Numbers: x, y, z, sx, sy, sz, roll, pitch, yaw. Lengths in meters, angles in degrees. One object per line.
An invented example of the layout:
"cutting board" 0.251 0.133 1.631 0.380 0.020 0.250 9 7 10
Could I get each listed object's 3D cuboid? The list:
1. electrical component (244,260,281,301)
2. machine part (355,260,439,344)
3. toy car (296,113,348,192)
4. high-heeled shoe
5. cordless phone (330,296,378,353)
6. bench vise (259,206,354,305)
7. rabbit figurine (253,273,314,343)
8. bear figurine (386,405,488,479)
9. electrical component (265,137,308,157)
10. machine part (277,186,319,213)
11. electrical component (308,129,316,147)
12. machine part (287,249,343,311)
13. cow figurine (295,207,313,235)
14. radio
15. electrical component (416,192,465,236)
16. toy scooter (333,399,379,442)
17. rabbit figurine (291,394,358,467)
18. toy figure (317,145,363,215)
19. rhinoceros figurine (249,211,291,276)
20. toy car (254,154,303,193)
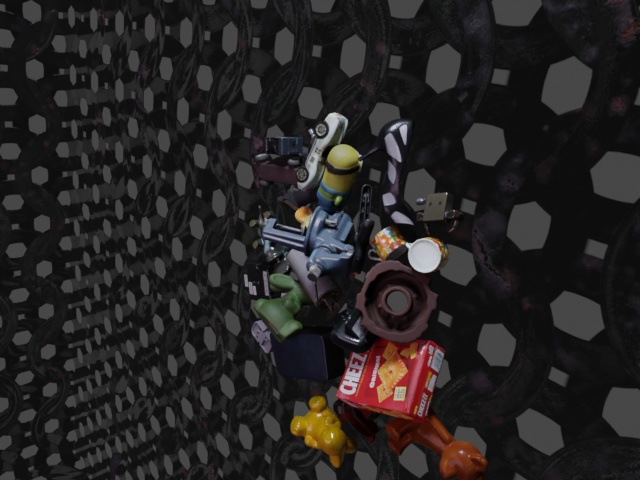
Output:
"electrical component" -0.167 0.117 1.565 0.134 0.058 0.114 4 99 47
"machine part" 0.166 0.133 1.153 0.180 0.056 0.179 -2 82 17
"toy car" 0.004 -0.203 1.270 0.056 0.073 0.201 32 111 21
"high-heeled shoe" 0.187 -0.129 1.145 0.145 0.086 0.248 -30 93 15
"cordless phone" 0.065 0.201 1.273 0.088 0.146 0.184 46 145 -12
"bench vise" -0.033 0.004 1.215 0.241 0.224 0.128 16 143 12
"rabbit figurine" -0.078 0.162 1.405 0.159 0.170 0.121 47 160 12
"bear figurine" 0.249 0.448 1.140 0.196 0.132 0.120 45 158 36
"electrical component" -0.081 -0.240 1.385 0.119 0.075 0.047 14 109 49
"machine part" -0.037 -0.106 1.375 0.139 0.084 0.039 -17 47 39
"electrical component" 0.006 -0.247 1.328 0.063 0.021 0.094 -49 65 41
"machine part" -0.015 0.090 1.361 0.243 0.079 0.079 54 133 38
"cow figurine" -0.002 -0.006 1.350 0.167 0.068 0.098 58 175 24
"radio" -0.035 0.304 1.452 0.230 0.073 0.131 -9 93 49
"electrical component" 0.243 -0.054 1.100 0.102 0.045 0.078 -11 62 45
"toy scooter" 0.108 0.417 1.318 0.135 0.075 0.183 52 134 28
"rabbit figurine" 0.018 0.504 1.375 0.162 0.122 0.173 55 164 -10
"toy figure" 0.041 -0.136 1.263 0.082 0.089 0.180 35 120 18
"rhinoceros figurine" -0.126 0.013 1.466 0.073 0.112 0.190 -28 61 18
"toy car" -0.104 -0.182 1.438 0.202 0.053 0.089 15 127 45
